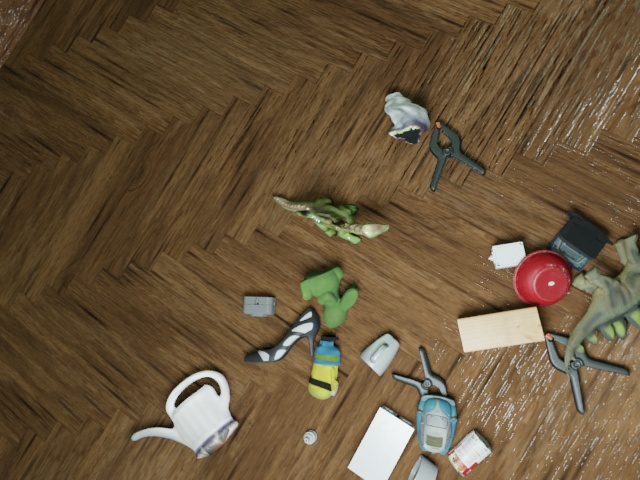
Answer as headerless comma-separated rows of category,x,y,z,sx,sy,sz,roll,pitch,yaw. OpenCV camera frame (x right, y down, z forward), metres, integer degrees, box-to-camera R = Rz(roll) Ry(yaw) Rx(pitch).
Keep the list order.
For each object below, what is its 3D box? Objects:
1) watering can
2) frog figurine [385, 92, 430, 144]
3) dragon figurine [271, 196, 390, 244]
watering can,-0.394,0.557,1.557,0.347,0.103,0.226,-43,73,3
frog figurine,0.264,-0.388,1.565,0.137,0.121,0.162,3,69,-18
dragon figurine,0.005,-0.076,1.509,0.411,0.242,0.122,16,91,15
